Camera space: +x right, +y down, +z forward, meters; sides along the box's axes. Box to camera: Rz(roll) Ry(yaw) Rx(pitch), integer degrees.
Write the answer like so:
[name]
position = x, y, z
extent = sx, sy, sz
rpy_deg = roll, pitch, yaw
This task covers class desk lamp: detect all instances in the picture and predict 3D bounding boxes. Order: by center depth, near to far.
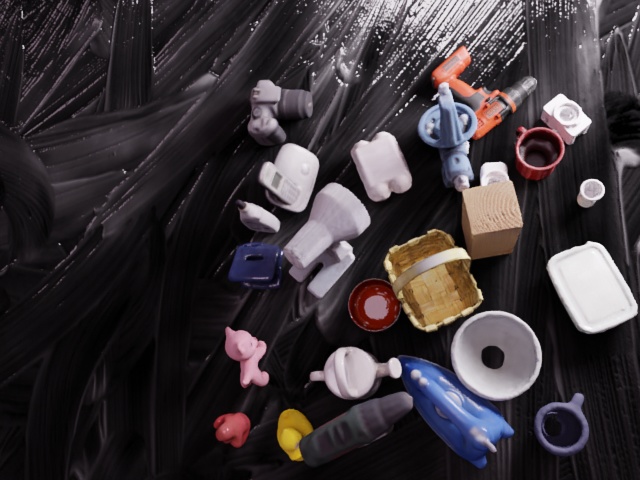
[desk lamp]
position = 0.011, 0.004, 1.175
extent = 0.117, 0.214, 0.203
rpy_deg = 38, 87, 19

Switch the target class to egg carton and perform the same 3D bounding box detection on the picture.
[egg carton]
position = 0.137, -0.162, 1.264
extent = 0.107, 0.069, 0.150
rpy_deg = -24, 72, 7

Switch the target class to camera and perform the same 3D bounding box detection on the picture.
[camera]
position = -0.093, -0.305, 1.338
extent = 0.136, 0.101, 0.143
rpy_deg = 3, 77, 14

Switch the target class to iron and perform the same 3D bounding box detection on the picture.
[iron]
position = 0.236, 0.308, 1.082
extent = 0.257, 0.142, 0.119
rpy_deg = 41, 88, 19

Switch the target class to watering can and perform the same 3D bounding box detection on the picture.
[watering can]
position = 0.066, 0.255, 1.108
extent = 0.173, 0.194, 0.101
rpy_deg = -30, 71, 5

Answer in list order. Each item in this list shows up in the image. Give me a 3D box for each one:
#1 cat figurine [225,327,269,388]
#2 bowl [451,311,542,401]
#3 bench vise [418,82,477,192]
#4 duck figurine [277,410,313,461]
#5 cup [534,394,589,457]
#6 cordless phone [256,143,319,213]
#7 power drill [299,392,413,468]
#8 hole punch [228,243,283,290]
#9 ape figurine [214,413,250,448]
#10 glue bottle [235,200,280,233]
[cat figurine]
position = -0.160, 0.246, 1.204
extent = 0.067, 0.118, 0.128
rpy_deg = -12, 73, 10
[bowl]
position = 0.339, 0.225, 1.114
extent = 0.167, 0.075, 0.167
rpy_deg = -3, 75, 12
[bench vise]
position = 0.277, -0.214, 1.165
extent = 0.121, 0.220, 0.207
rpy_deg = -30, 71, 5
[duck figurine]
position = -0.057, 0.396, 1.158
extent = 0.077, 0.086, 0.104
rpy_deg = -22, 72, 7
[cup]
position = 0.442, 0.333, 1.052
extent = 0.091, 0.095, 0.118
rpy_deg = 30, 84, 19
[cordless phone]
position = -0.076, -0.151, 1.250
extent = 0.094, 0.185, 0.148
rpy_deg = 12, 79, 16
[power drill]
position = 0.078, 0.347, 1.074
extent = 0.229, 0.209, 0.075
rpy_deg = -30, 71, 4
[hole punch]
position = -0.142, 0.054, 1.263
extent = 0.108, 0.091, 0.101
rpy_deg = -1, 76, 13
[ape figurine]
position = -0.187, 0.395, 1.185
extent = 0.076, 0.092, 0.077
rpy_deg = -32, 71, 4
[glue bottle]
position = -0.146, -0.056, 1.249
extent = 0.078, 0.173, 0.037
rpy_deg = 9, 78, 16
